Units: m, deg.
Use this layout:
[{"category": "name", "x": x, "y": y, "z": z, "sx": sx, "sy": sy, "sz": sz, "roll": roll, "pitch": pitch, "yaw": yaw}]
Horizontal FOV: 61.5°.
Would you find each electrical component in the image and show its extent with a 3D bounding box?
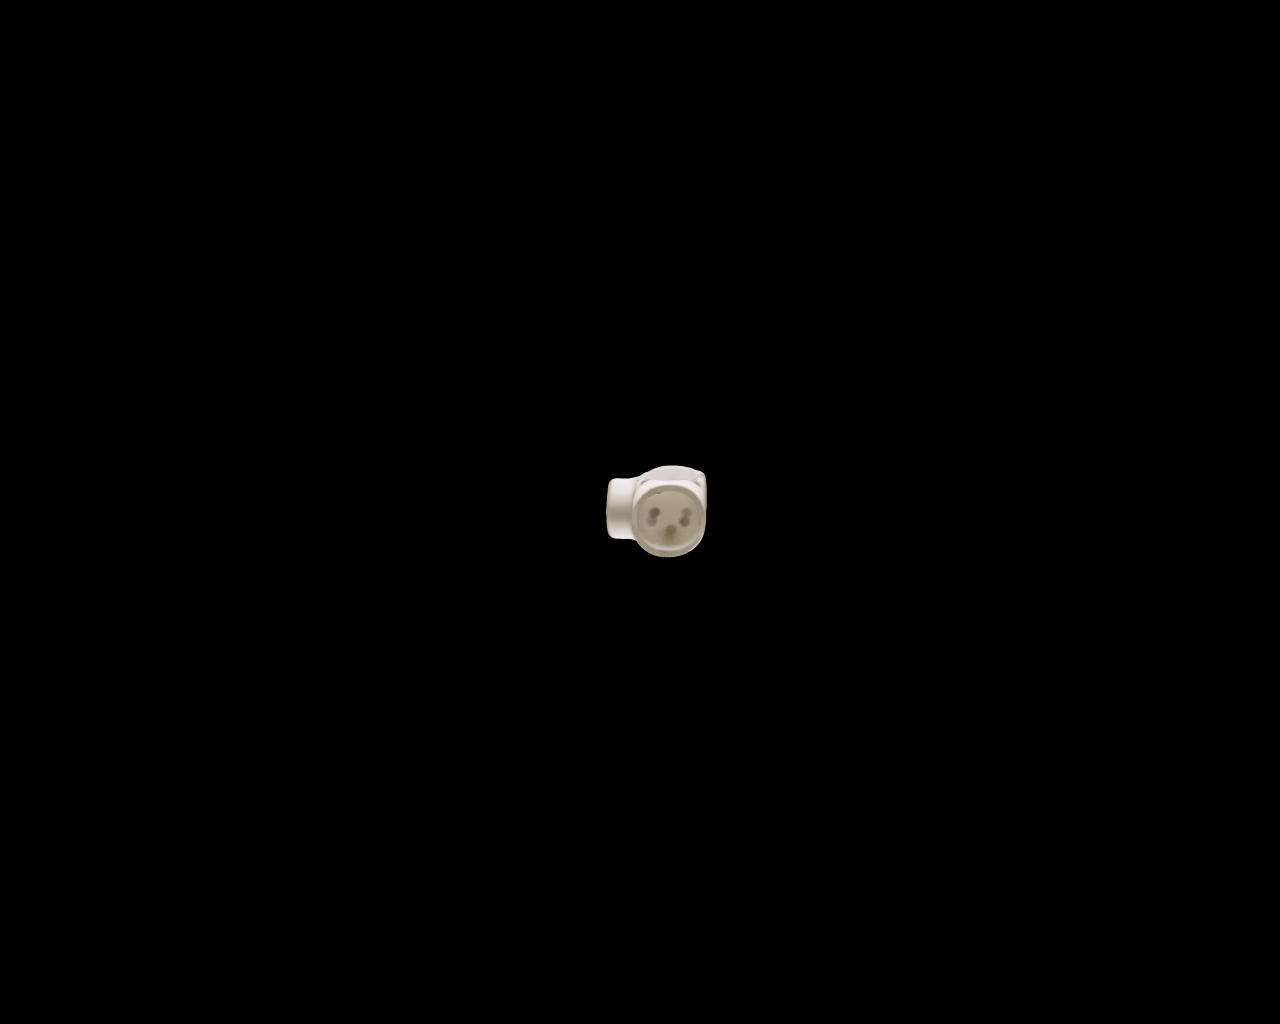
[{"category": "electrical component", "x": 0.001, "y": -0.003, "z": 0.650, "sx": 0.079, "sy": 0.044, "sz": 0.077, "roll": 1, "pitch": 11, "yaw": 4}]
